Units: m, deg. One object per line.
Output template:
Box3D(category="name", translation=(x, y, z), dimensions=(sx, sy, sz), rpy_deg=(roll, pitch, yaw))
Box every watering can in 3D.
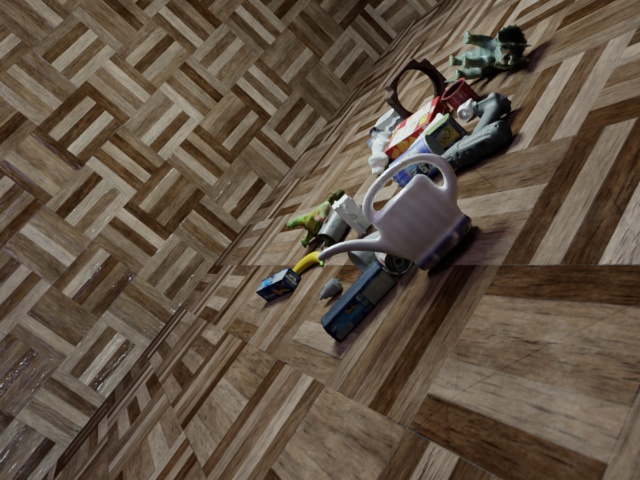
Box3D(category="watering can", translation=(0.175, -0.022, 1.116), dimensions=(0.225, 0.345, 0.104), rpy_deg=(44, 11, 5))

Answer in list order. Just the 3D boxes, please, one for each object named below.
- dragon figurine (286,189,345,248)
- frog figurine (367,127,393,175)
Box3D(category="dragon figurine", translation=(0.006, -0.097, 1.920), dimensions=(0.241, 0.122, 0.413), rpy_deg=(-40, 3, 10))
Box3D(category="frog figurine", translation=(0.234, -0.321, 1.903), dimensions=(0.123, 0.163, 0.134), rpy_deg=(2, -30, -25))
